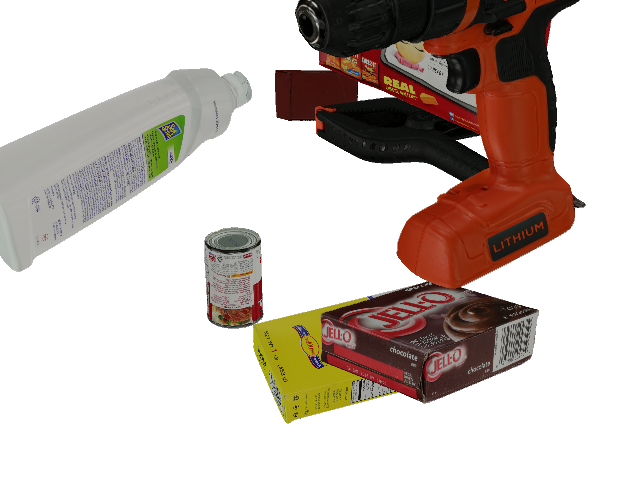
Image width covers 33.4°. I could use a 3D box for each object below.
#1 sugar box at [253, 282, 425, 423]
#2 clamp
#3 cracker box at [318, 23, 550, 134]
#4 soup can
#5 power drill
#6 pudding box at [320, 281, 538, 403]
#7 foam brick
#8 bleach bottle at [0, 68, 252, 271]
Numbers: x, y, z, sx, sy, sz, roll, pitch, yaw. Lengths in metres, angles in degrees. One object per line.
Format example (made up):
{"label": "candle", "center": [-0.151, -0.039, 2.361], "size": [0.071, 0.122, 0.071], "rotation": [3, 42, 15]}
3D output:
{"label": "sugar box", "center": [0.035, 0.099, 0.972], "size": [0.176, 0.048, 0.093], "rotation": [-15, 46, -13]}
{"label": "clamp", "center": [0.099, -0.099, 0.950], "size": [0.210, 0.036, 0.164], "rotation": [13, 36, 23]}
{"label": "cracker box", "center": [0.080, -0.196, 0.739], "size": [0.164, 0.214, 0.072], "rotation": [28, 51, 27]}
{"label": "soup can", "center": [-0.103, 0.044, 1.266], "size": [0.068, 0.102, 0.068], "rotation": [0, 24, 0]}
{"label": "power drill", "center": [0.074, -0.072, 0.550], "size": [0.184, 0.188, 0.057], "rotation": [-24, 37, -26]}
{"label": "pudding box", "center": [0.069, 0.061, 0.680], "size": [0.113, 0.039, 0.090], "rotation": [-11, 20, -42]}
{"label": "foam brick", "center": [-0.004, -0.154, 1.130], "size": [0.078, 0.051, 0.053], "rotation": [-2, 12, -19]}
{"label": "bleach bottle", "center": [-0.166, -0.075, 0.900], "size": [0.250, 0.068, 0.103], "rotation": [-31, -29, -26]}
